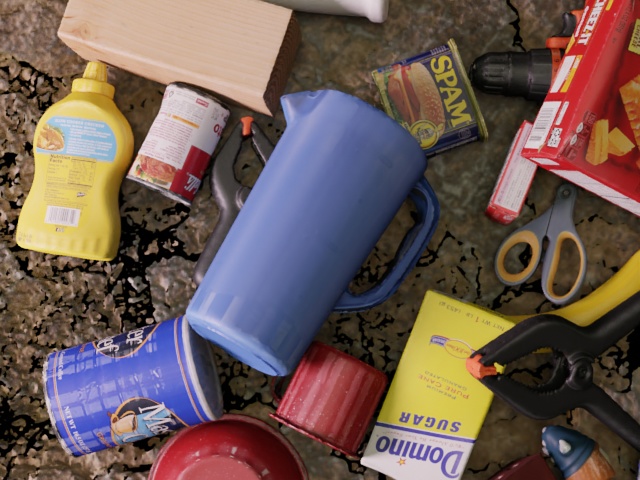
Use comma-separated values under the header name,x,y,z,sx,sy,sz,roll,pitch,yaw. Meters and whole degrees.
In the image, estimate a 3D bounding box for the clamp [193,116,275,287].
name,x,y,z,sx,sy,sz,roll,pitch,yaw
clamp,-0.075,-0.031,1.031,0.120,0.039,0.171,-11,81,-16

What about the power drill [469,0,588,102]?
name,x,y,z,sx,sy,sz,roll,pitch,yaw
power drill,0.238,-0.222,1.020,0.184,0.057,0.187,3,88,1

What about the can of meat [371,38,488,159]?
name,x,y,z,sx,sy,sz,roll,pitch,yaw
can of meat,0.104,-0.129,1.022,0.084,0.057,0.102,-19,83,5

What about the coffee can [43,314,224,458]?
name,x,y,z,sx,sy,sz,roll,pitch,yaw
coffee can,-0.172,0.135,0.995,0.140,0.103,0.103,-16,83,3

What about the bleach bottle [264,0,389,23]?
name,x,y,z,sx,sy,sz,roll,pitch,yaw
bleach bottle,-0.057,-0.270,1.046,0.251,0.068,0.102,4,85,7

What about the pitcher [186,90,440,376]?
name,x,y,z,sx,sy,sz,roll,pitch,yaw
pitcher,-0.006,0.001,0.960,0.149,0.145,0.242,23,74,27

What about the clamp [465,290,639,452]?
name,x,y,z,sx,sy,sz,roll,pitch,yaw
clamp,0.231,0.124,0.956,0.209,0.036,0.164,-5,97,-18

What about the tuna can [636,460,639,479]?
name,x,y,z,sx,sy,sz,roll,pitch,yaw
tuna can,0.332,0.216,0.967,0.086,0.034,0.086,-2,100,-11

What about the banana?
name,x,y,z,sx,sy,sz,roll,pitch,yaw
banana,0.243,0.061,1.001,0.198,0.037,0.069,-20,84,3

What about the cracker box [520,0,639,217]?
name,x,y,z,sx,sy,sz,roll,pitch,yaw
cracker box,0.310,-0.105,0.954,0.213,0.072,0.164,24,90,-17

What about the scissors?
name,x,y,z,sx,sy,sz,roll,pitch,yaw
scissors,0.217,-0.035,1.020,0.096,0.016,0.201,-4,68,25

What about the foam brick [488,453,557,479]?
name,x,y,z,sx,sy,sz,roll,pitch,yaw
foam brick,0.174,0.238,0.967,0.078,0.053,0.051,-27,83,-31

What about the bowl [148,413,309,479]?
name,x,y,z,sx,sy,sz,roll,pitch,yaw
bowl,-0.090,0.246,1.002,0.162,0.055,0.162,0,84,4

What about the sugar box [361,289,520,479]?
name,x,y,z,sx,sy,sz,roll,pitch,yaw
sugar box,0.112,0.142,0.985,0.093,0.048,0.176,21,94,11

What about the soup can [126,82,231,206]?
name,x,y,z,sx,sy,sz,roll,pitch,yaw
soup can,-0.136,-0.093,1.032,0.068,0.068,0.102,22,86,6

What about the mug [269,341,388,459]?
name,x,y,z,sx,sy,sz,roll,pitch,yaw
mug,0.003,0.143,0.995,0.117,0.093,0.081,19,79,42

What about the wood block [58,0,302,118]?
name,x,y,z,sx,sy,sz,roll,pitch,yaw
wood block,-0.131,-0.197,1.030,0.206,0.090,0.091,17,86,7

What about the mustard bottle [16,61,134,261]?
name,x,y,z,sx,sy,sz,roll,pitch,yaw
mustard bottle,-0.233,-0.080,1.043,0.096,0.058,0.191,8,85,8

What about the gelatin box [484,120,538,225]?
name,x,y,z,sx,sy,sz,roll,pitch,yaw
gelatin box,0.185,-0.061,0.999,0.030,0.073,0.089,21,86,5
